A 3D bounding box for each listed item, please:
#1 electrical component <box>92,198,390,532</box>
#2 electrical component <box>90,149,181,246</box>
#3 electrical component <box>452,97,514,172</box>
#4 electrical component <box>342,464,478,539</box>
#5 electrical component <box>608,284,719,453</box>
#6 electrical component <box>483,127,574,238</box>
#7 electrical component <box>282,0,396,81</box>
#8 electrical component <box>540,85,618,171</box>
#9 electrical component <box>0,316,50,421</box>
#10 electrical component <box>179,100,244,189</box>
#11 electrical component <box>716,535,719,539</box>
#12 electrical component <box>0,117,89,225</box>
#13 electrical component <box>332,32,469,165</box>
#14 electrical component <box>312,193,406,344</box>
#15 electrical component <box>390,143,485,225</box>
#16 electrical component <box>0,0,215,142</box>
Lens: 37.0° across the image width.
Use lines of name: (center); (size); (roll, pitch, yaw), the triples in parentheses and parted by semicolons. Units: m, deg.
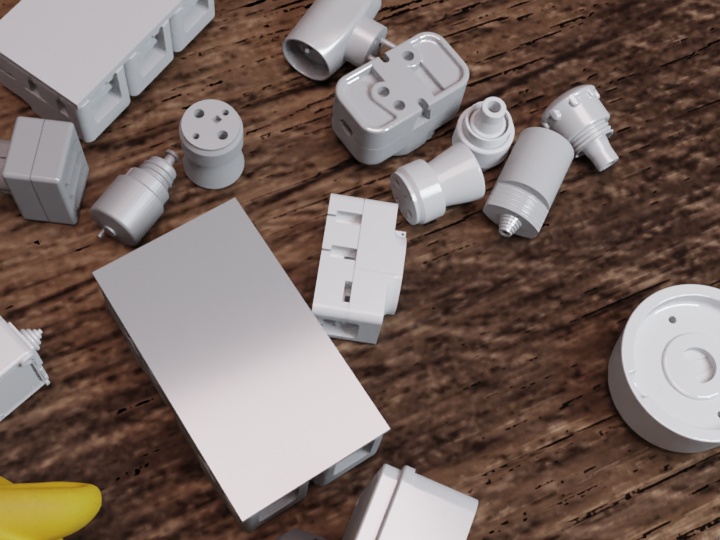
electrical component: (-0.079, 0.061, 0.700); (0.105, 0.060, 0.186); (-30, 72, -17)
electrical component: (-0.154, -0.053, 0.754); (0.040, 0.040, 0.078); (32, 67, 8)
electrical component: (0.092, -0.103, 0.786); (0.043, 0.062, 0.043); (2, 67, -4)
electrical component: (0.020, 0.167, 0.635); (0.057, 0.113, 0.078); (23, 66, 1)
electrical component: (0.220, 0.071, 0.724); (0.108, 0.060, 0.108); (2, 66, -4)
electrical component: (0.120, -0.059, 0.780); (0.043, 0.043, 0.081); (26, 67, 6)
electrical component: (-0.006, -0.177, 0.819); (0.079, 0.044, 0.077); (30, 67, 8)
electrical component: (0.169, -0.104, 0.805); (0.048, 0.048, 0.062); (-29, 79, -16)
electrical component: (-0.247, 0.063, 0.683); (0.061, 0.061, 0.096); (43, 70, 13)
electrical component: (-0.105, -0.089, 0.766); (0.045, 0.055, 0.045); (2, 66, -4)
electrical component: (0.234, 0.201, 0.673); (0.047, 0.055, 0.055); (-41, 76, -16)
electrical component: (-0.234, -0.070, 0.740); (0.077, 0.065, 0.047); (7, 66, -1)
electrical component: (0.028, -0.123, 0.790); (0.095, 0.059, 0.053); (-33, 73, -17)
electrical component: (0.000, 0.000, 0.739); (0.056, 0.050, 0.089); (9, 67, -1)
electrical component: (0.056, -0.061, 0.774); (0.055, 0.045, 0.045); (-24, 71, -14)
electrical component: (-0.188, -0.178, 0.793); (0.089, 0.061, 0.150); (34, 68, 10)
